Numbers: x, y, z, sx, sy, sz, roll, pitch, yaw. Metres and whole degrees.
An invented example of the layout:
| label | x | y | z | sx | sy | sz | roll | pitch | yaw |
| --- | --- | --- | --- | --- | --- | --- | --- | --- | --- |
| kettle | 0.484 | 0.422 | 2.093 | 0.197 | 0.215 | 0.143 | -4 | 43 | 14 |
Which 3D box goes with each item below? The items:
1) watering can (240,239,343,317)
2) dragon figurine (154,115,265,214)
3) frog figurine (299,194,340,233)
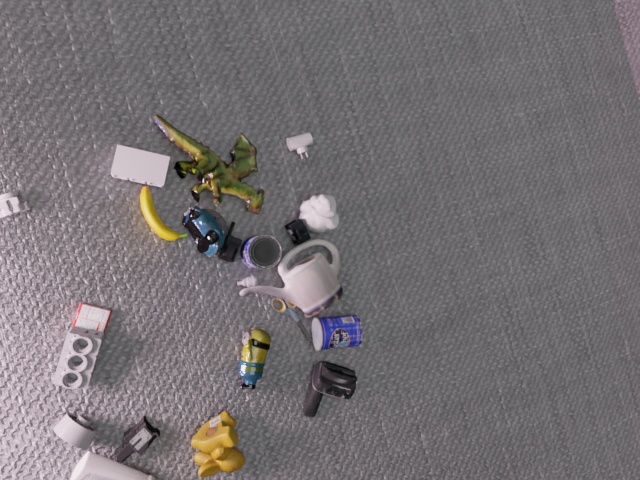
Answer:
| label | x | y | z | sx | sy | sz | roll | pitch | yaw |
| --- | --- | --- | --- | --- | --- | --- | --- | --- | --- |
| watering can | -0.065 | 0.146 | 1.624 | 0.351 | 0.103 | 0.223 | -34 | 98 | -21 |
| dragon figurine | -0.308 | -0.248 | 1.598 | 0.246 | 0.121 | 0.408 | -35 | 99 | -34 |
| frog figurine | 0.005 | -0.083 | 1.639 | 0.136 | 0.159 | 0.124 | 37 | 79 | -13 |
